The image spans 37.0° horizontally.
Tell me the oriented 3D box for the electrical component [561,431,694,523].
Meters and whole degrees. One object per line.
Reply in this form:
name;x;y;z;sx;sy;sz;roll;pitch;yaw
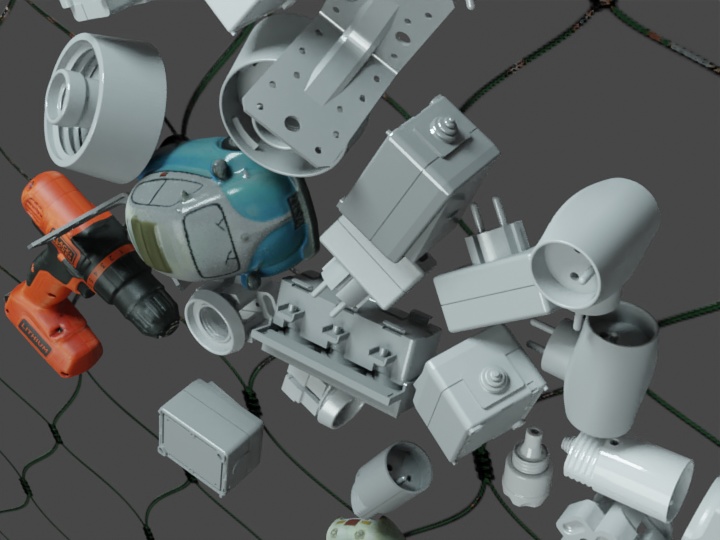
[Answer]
electrical component;0.169;0.127;0.697;0.081;0.043;0.043;21;131;30

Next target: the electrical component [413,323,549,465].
electrical component;0.076;0.076;0.704;0.061;0.062;0.096;57;164;20

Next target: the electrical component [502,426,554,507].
electrical component;0.119;0.136;0.756;0.035;0.035;0.061;23;130;28

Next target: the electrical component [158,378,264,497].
electrical component;-0.138;0.145;0.972;0.096;0.061;0.061;30;135;22

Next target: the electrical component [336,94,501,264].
electrical component;0.041;-0.056;0.663;0.061;0.062;0.096;45;139;7

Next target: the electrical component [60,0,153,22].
electrical component;-0.184;-0.237;0.731;0.079;0.063;0.121;3;121;40

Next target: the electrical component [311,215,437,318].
electrical component;0.000;0.000;0.728;0.077;0.047;0.065;-44;86;16

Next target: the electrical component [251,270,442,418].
electrical component;-0.005;0.049;0.779;0.121;0.079;0.063;24;112;28

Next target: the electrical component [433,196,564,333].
electrical component;0.088;-0.008;0.669;0.083;0.047;0.075;-16;92;48

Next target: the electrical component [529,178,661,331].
electrical component;0.132;-0.001;0.611;0.043;0.077;0.079;23;133;29

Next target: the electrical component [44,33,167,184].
electrical component;-0.195;-0.121;0.789;0.108;0.060;0.108;-12;75;50

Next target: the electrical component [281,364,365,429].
electrical component;-0.026;0.091;0.845;0.055;0.048;0.066;43;139;21

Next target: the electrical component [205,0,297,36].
electrical component;-0.055;-0.198;0.645;0.061;0.062;0.096;53;139;-3

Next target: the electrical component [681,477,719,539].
electrical component;0.223;0.176;0.638;0.060;0.105;0.186;29;134;24

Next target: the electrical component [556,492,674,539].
electrical component;0.175;0.179;0.720;0.078;0.057;0.058;53;139;-3

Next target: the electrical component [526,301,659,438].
electrical component;0.140;0.055;0.671;0.079;0.043;0.077;26;133;26

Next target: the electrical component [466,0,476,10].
electrical component;0.054;-0.175;0.552;0.043;0.077;0.079;6;122;39

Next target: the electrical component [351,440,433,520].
electrical component;0.020;0.171;0.864;0.043;0.043;0.081;48;139;3

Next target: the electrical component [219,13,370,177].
electrical component;-0.042;-0.113;0.708;0.099;0.064;0.099;13;134;13

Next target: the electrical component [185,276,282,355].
electrical component;-0.102;0.032;0.860;0.078;0.057;0.058;6;122;39
